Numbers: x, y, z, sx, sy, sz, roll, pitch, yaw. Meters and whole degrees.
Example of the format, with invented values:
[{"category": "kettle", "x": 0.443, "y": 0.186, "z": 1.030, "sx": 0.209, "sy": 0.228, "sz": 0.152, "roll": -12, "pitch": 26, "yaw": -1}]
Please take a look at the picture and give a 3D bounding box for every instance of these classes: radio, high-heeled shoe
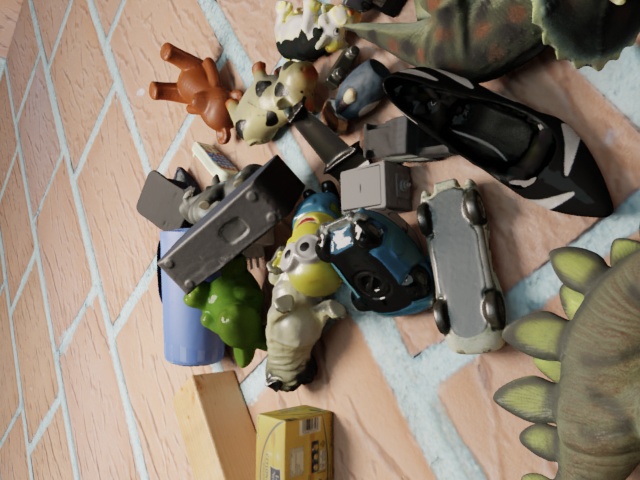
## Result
[{"category": "radio", "x": -0.134, "y": -0.022, "z": 0.813, "sx": 0.229, "sy": 0.073, "sz": 0.131, "roll": -39, "pitch": 14, "yaw": 19}, {"category": "high-heeled shoe", "x": 0.174, "y": -0.106, "z": 0.547, "sx": 0.249, "sy": 0.145, "sz": 0.086, "roll": 49, "pitch": 122, "yaw": 40}]

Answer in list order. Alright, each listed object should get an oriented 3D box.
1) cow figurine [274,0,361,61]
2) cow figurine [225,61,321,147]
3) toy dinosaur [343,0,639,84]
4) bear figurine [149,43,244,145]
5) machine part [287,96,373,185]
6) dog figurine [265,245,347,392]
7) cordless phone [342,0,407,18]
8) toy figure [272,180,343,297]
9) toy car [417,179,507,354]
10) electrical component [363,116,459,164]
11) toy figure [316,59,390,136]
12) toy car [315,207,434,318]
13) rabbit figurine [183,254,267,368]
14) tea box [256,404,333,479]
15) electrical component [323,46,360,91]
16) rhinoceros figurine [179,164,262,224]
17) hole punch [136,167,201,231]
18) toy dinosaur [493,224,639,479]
[{"category": "cow figurine", "x": -0.008, "y": -0.313, "z": 0.821, "sx": 0.168, "sy": 0.068, "sz": 0.098, "roll": 28, "pitch": 112, "yaw": 49}, {"category": "cow figurine", "x": -0.072, "y": -0.218, "z": 0.867, "sx": 0.195, "sy": 0.085, "sz": 0.127, "roll": -33, "pitch": 69, "yaw": 46}, {"category": "toy dinosaur", "x": 0.182, "y": -0.240, "z": 0.582, "sx": 0.405, "sy": 0.131, "sz": 0.192, "roll": -16, "pitch": 74, "yaw": 52}, {"category": "bear figurine", "x": -0.231, "y": -0.273, "z": 1.018, "sx": 0.120, "sy": 0.132, "sz": 0.196, "roll": -61, "pitch": 42, "yaw": 27}, {"category": "machine part", "x": 0.010, "y": -0.136, "z": 0.754, "sx": 0.084, "sy": 0.138, "sz": 0.039, "roll": -23, "pitch": 27, "yaw": 49}, {"category": "dog figurine", "x": -0.041, "y": 0.114, "z": 0.807, "sx": 0.172, "sy": 0.121, "sz": 0.190, "roll": -81, "pitch": 9, "yaw": -48}, {"category": "cordless phone", "x": 0.064, "y": -0.408, "z": 0.745, "sx": 0.146, "sy": 0.088, "sz": 0.184, "roll": -55, "pitch": 46, "yaw": 29}, {"category": "toy figure", "x": 0.001, "y": -0.004, "z": 0.739, "sx": 0.082, "sy": 0.089, "sz": 0.180, "roll": -49, "pitch": 18, "yaw": 37}, {"category": "toy car", "x": 0.161, "y": 0.027, "z": 0.610, "sx": 0.074, "sy": 0.056, "sz": 0.201, "roll": -15, "pitch": 74, "yaw": 29}, {"category": "electrical component", "x": 0.117, "y": -0.123, "z": 0.661, "sx": 0.119, "sy": 0.075, "sz": 0.047, "roll": 0, "pitch": 88, "yaw": 53}, {"category": "toy figure", "x": 0.035, "y": -0.189, "z": 0.765, "sx": 0.154, "sy": 0.064, "sz": 0.058, "roll": -40, "pitch": 61, "yaw": 38}, {"category": "toy car", "x": 0.074, "y": 0.016, "z": 0.669, "sx": 0.109, "sy": 0.161, "sz": 0.103, "roll": -25, "pitch": 25, "yaw": 42}, {"category": "rabbit figurine", "x": -0.136, "y": 0.126, "z": 0.847, "sx": 0.159, "sy": 0.121, "sz": 0.170, "roll": 64, "pitch": 174, "yaw": -19}, {"category": "tea box", "x": -0.036, "y": 0.332, "z": 0.769, "sx": 0.068, "sy": 0.098, "sz": 0.169, "roll": -4, "pitch": 81, "yaw": 47}, {"category": "electrical component", "x": 0.031, "y": -0.252, "z": 0.785, "sx": 0.063, "sy": 0.021, "sz": 0.094, "roll": -58, "pitch": 12, "yaw": 2}, {"category": "rhinoceros figurine", "x": -0.168, "y": -0.076, "z": 0.932, "sx": 0.190, "sy": 0.073, "sz": 0.112, "roll": -24, "pitch": 37, "yaw": 25}, {"category": "hole punch", "x": -0.300, "y": -0.081, "z": 1.116, "sx": 0.116, "sy": 0.092, "sz": 0.142, "roll": 37, "pitch": 114, "yaw": 11}, {"category": "toy dinosaur", "x": 0.262, "y": 0.127, "z": 0.467, "sx": 0.199, "sy": 0.105, "sz": 0.471, "roll": 28, "pitch": 97, "yaw": 53}]
